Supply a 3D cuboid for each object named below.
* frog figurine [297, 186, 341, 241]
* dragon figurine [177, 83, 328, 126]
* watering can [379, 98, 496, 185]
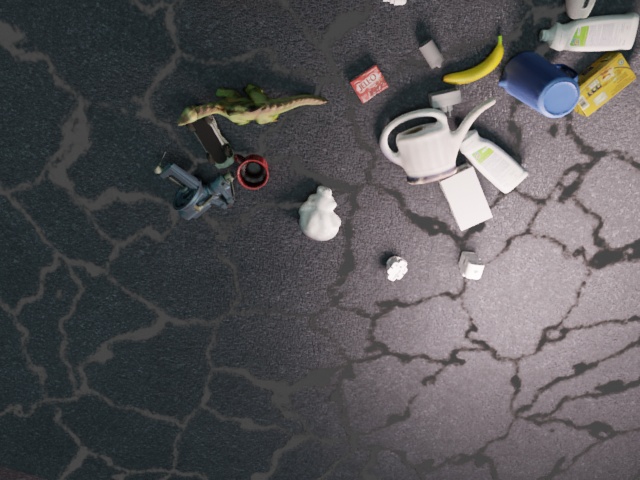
[{"bbox_3d":[0.005,-0.080,1.595,0.138,0.125,0.156,29,123,5],"label":"frog figurine"},{"bbox_3d":[-0.182,-0.357,1.400,0.410,0.247,0.120,-6,111,2],"label":"dragon figurine"},{"bbox_3d":[0.352,-0.284,1.513,0.346,0.106,0.221,-11,115,19],"label":"watering can"}]
